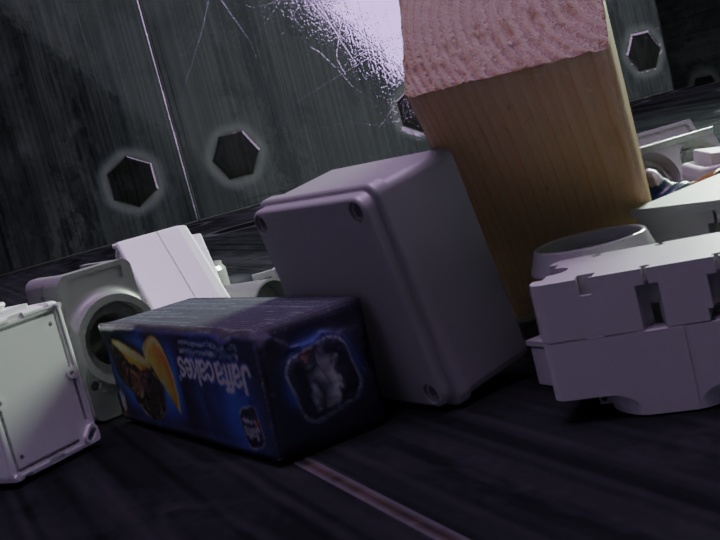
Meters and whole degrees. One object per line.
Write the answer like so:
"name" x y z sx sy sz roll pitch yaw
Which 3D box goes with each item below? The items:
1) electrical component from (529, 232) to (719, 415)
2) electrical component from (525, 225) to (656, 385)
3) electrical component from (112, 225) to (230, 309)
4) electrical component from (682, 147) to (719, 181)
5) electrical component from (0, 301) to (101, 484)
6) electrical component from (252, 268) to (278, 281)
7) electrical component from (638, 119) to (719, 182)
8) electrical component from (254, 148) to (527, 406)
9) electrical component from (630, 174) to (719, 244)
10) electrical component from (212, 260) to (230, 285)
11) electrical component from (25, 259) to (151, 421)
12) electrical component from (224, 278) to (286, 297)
"electrical component" 0.120 0.021 0.419 0.089 0.055 0.050 -11 8 25
"electrical component" 0.110 0.013 0.490 0.078 0.057 0.058 -18 8 -28
"electrical component" -0.129 0.016 0.740 0.061 0.061 0.096 -18 51 -24
"electrical component" 0.264 -0.056 0.696 0.096 0.061 0.061 -14 7 7
"electrical component" -0.191 0.059 0.569 0.061 0.096 0.062 -10 8 33
"electrical component" -0.043 0.012 0.848 0.081 0.042 0.064 -15 6 -11
"electrical component" 0.199 -0.053 0.764 0.121 0.078 0.063 -17 -21 -20
"electrical component" 0.012 0.004 0.521 0.056 0.108 0.109 -30 14 -29
"electrical component" 0.234 -0.019 0.482 0.105 0.060 0.186 -20 10 -38
"electrical component" -0.123 0.024 0.859 0.045 0.055 0.045 -15 7 2
"electrical component" -0.160 0.042 0.659 0.050 0.089 0.056 -20 9 -40
"electrical component" -0.089 0.031 0.786 0.081 0.043 0.043 -9 9 40
